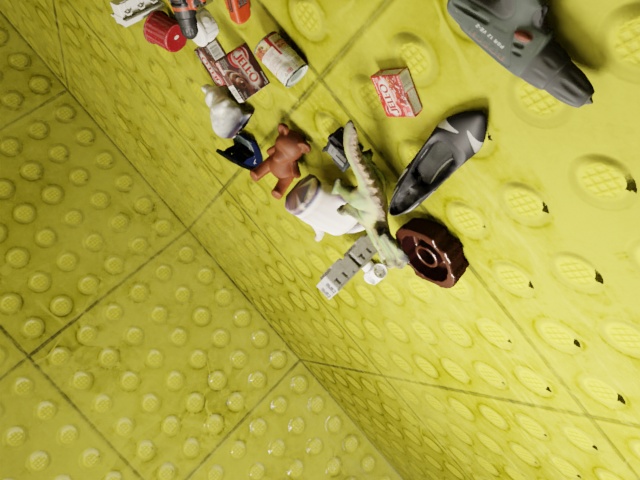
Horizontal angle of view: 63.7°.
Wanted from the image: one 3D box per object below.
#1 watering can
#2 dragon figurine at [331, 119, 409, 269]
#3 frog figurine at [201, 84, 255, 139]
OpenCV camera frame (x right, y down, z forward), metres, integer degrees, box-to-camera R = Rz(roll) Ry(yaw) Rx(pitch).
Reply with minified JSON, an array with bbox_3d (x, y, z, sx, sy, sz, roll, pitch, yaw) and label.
[{"bbox_3d":[0.004,-0.069,1.363,0.223,0.106,0.344,27,156,-23],"label":"watering can"},{"bbox_3d":[0.126,-0.054,1.082,0.246,0.122,0.403,58,176,24],"label":"dragon figurine"},{"bbox_3d":[-0.276,-0.364,1.430,0.159,0.123,0.138,39,178,-8],"label":"frog figurine"}]
